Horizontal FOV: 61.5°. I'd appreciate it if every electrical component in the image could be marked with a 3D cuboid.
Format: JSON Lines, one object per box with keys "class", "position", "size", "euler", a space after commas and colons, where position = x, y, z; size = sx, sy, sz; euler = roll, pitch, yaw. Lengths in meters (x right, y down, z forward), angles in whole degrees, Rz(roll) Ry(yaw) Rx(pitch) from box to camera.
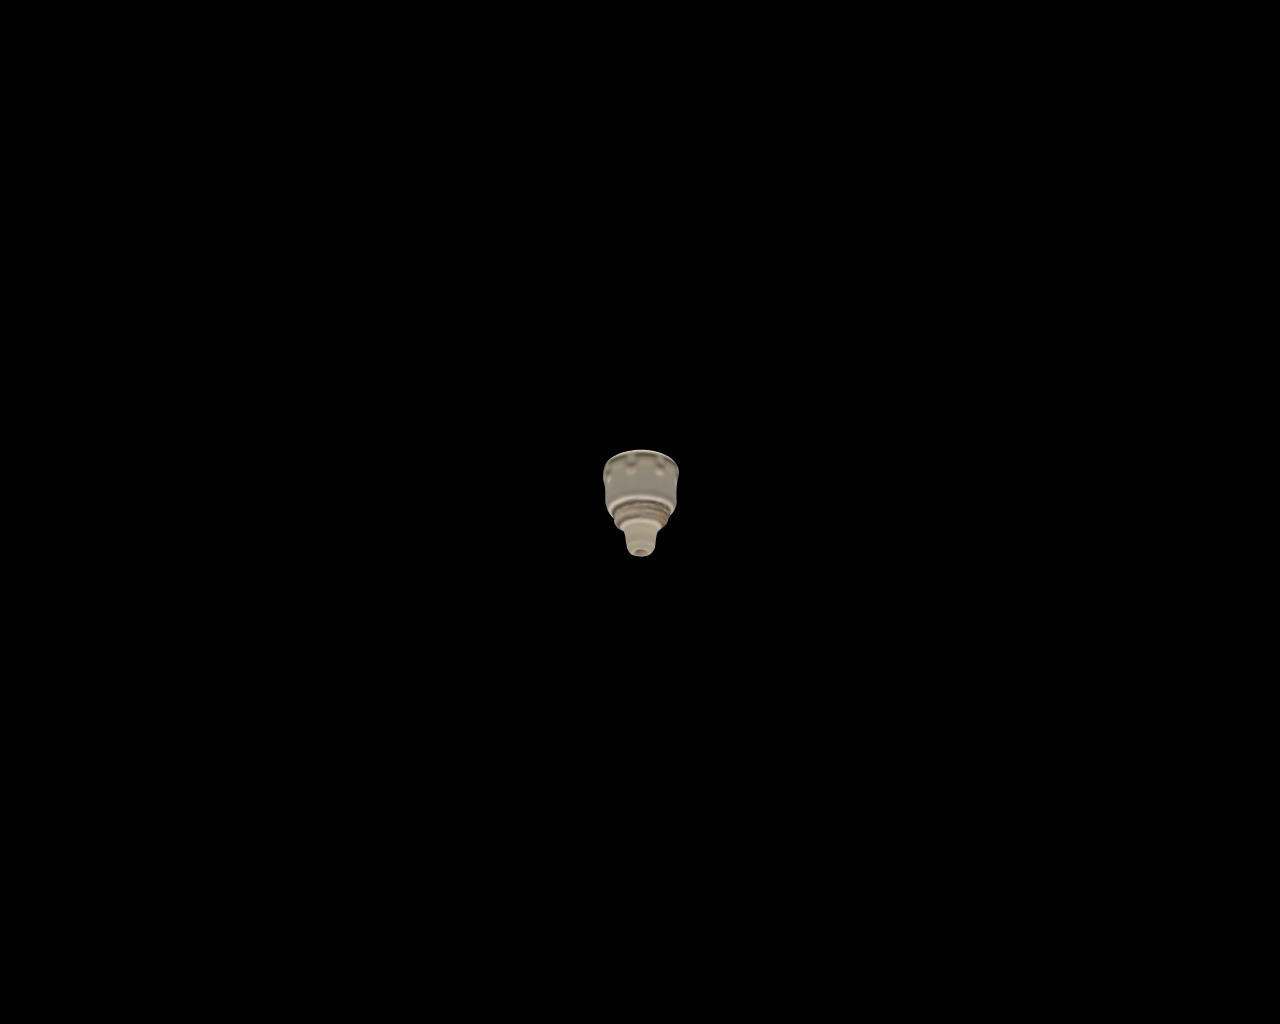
{"class": "electrical component", "position": [0.001, -0.003, 0.650], "size": [0.048, 0.062, 0.048], "euler": [0, -25, 0]}
